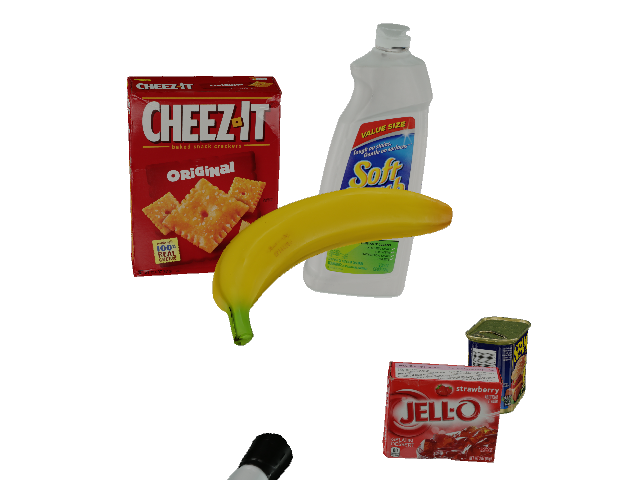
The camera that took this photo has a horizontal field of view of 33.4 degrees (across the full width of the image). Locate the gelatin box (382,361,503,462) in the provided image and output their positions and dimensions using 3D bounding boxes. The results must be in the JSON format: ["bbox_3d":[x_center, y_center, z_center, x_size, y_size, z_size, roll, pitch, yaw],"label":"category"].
[{"bbox_3d":[0.095,0.136,0.842,0.089,0.073,0.030,3,22,2],"label":"gelatin box"}]

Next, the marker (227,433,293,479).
[{"bbox_3d":[-0.039,0.111,0.414,0.020,0.020,0.121,0,22,22],"label":"marker"}]

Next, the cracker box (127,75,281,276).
[{"bbox_3d":[-0.129,-0.070,1.182,0.164,0.214,0.072,-2,24,-12],"label":"cracker box"}]

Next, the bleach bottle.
[{"bbox_3d":[0.045,-0.074,0.987,0.102,0.251,0.068,5,22,-2],"label":"bleach bottle"}]

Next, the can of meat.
[{"bbox_3d":[0.196,0.137,1.179,0.057,0.084,0.102,5,10,22],"label":"can of meat"}]

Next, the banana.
[{"bbox_3d":[-0.001,0.003,0.676,0.197,0.070,0.037,-29,-19,-36],"label":"banana"}]
